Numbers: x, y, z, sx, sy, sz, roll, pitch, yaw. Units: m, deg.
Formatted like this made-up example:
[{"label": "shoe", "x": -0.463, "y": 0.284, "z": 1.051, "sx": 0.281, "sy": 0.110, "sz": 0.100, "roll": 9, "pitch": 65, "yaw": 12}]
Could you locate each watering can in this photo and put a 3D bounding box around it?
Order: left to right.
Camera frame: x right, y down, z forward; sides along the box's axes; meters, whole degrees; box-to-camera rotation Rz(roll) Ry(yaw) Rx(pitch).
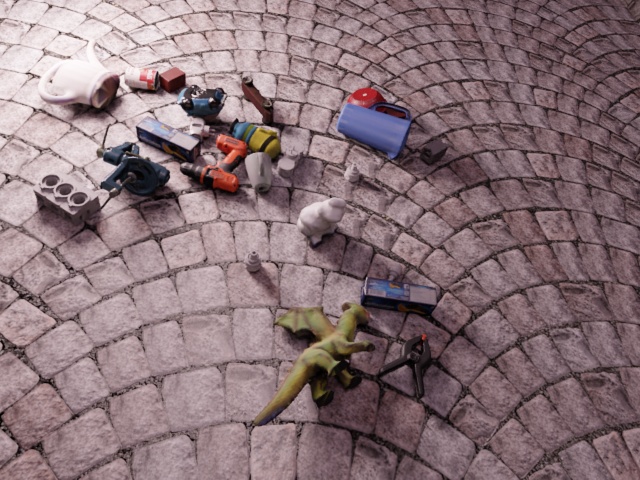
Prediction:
[{"label": "watering can", "x": -0.767, "y": -0.549, "z": 1.706, "sx": 0.224, "sy": 0.101, "sz": 0.356, "roll": 19, "pitch": 52, "yaw": 2}]

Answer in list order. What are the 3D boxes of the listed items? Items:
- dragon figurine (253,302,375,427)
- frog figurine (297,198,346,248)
[{"label": "dragon figurine", "x": -0.025, "y": 0.265, "z": 1.261, "sx": 0.413, "sy": 0.119, "sz": 0.247, "roll": -20, "pitch": 43, "yaw": -27}, {"label": "frog figurine", "x": 0.004, "y": -0.074, "z": 1.472, "sx": 0.138, "sy": 0.155, "sz": 0.125, "roll": -17, "pitch": 57, "yaw": -24}]
